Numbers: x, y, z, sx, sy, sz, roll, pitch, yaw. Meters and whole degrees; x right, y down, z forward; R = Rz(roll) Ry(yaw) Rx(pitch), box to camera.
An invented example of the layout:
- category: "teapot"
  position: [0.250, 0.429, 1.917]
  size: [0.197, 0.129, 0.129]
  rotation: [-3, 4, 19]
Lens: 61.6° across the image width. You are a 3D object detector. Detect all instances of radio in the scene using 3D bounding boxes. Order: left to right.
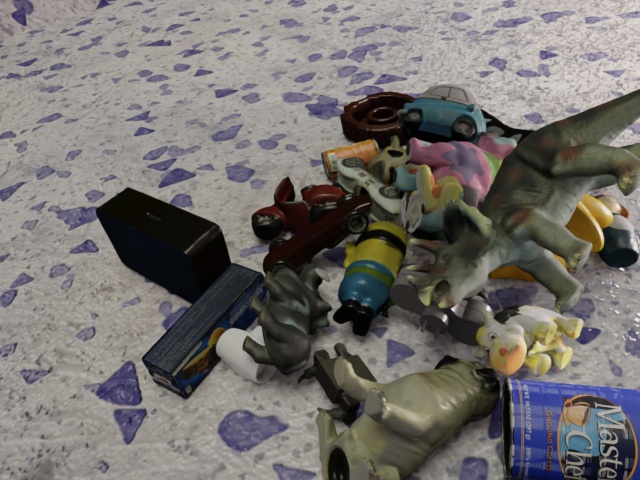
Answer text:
- category: "radio"
  position: [-0.243, 0.012, 0.849]
  size: [0.230, 0.130, 0.073]
  rotation: [22, 50, 32]

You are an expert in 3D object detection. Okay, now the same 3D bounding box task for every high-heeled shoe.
- category: "high-heeled shoe"
  position: [0.359, -0.194, 0.975]
  size: [0.249, 0.086, 0.145]
  rotation: [1, 58, 40]

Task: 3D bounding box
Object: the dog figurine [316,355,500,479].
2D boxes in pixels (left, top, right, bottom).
- category: "dog figurine"
  position: [0.106, 0.214, 0.592]
  size: [0.190, 0.172, 0.121]
  rotation: [10, 19, -26]

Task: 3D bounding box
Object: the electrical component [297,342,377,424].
- category: "electrical component"
  position: [0.022, 0.178, 0.674]
  size: [0.078, 0.045, 0.102]
  rotation: [-3, 34, -38]

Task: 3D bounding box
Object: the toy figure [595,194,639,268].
- category: "toy figure"
  position: [0.436, -0.023, 0.807]
  size: [0.064, 0.057, 0.154]
  rotation: [29, 39, -14]

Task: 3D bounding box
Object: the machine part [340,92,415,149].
- category: "machine part"
  position: [0.133, -0.251, 1.130]
  size: [0.179, 0.055, 0.179]
  rotation: [-6, 40, 5]

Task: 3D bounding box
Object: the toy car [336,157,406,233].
- category: "toy car"
  position: [0.085, -0.078, 0.927]
  size: [0.056, 0.073, 0.202]
  rotation: [-27, 43, -19]

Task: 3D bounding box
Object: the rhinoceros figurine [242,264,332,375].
- category: "rhinoceros figurine"
  position: [-0.036, 0.094, 0.723]
  size: [0.112, 0.073, 0.190]
  rotation: [24, 31, -6]

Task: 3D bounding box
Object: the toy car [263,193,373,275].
- category: "toy car"
  position: [-0.002, -0.003, 0.836]
  size: [0.202, 0.053, 0.089]
  rotation: [-32, 21, 8]

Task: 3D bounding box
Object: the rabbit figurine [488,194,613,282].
- category: "rabbit figurine"
  position: [0.310, -0.025, 0.745]
  size: [0.163, 0.173, 0.122]
  rotation: [16, 42, 33]

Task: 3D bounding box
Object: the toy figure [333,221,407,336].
- category: "toy figure"
  position: [0.078, 0.049, 0.773]
  size: [0.089, 0.082, 0.180]
  rotation: [-28, 23, 38]

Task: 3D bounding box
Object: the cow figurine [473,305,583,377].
- category: "cow figurine"
  position: [0.232, 0.112, 0.639]
  size: [0.167, 0.068, 0.098]
  rotation: [3, 15, -42]

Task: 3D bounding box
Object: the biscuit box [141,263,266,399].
- category: "biscuit box"
  position: [-0.153, 0.121, 0.760]
  size: [0.063, 0.059, 0.203]
  rotation: [17, 48, 29]

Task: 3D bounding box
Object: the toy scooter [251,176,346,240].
- category: "toy scooter"
  position: [-0.028, -0.065, 0.939]
  size: [0.184, 0.075, 0.135]
  rotation: [-8, 39, 9]

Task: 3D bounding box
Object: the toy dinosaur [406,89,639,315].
- category: "toy dinosaur"
  position: [0.268, -0.061, 0.640]
  size: [0.192, 0.131, 0.405]
  rotation: [35, 86, 35]

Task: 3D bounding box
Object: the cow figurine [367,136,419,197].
- category: "cow figurine"
  position: [0.181, -0.128, 0.957]
  size: [0.195, 0.085, 0.127]
  rotation: [1, 40, 8]

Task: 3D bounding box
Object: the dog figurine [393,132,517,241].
- category: "dog figurine"
  position: [0.233, -0.086, 0.813]
  size: [0.219, 0.108, 0.192]
  rotation: [-2, 55, -9]

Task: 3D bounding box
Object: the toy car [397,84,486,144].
- category: "toy car"
  position: [0.223, -0.221, 0.952]
  size: [0.162, 0.109, 0.103]
  rotation: [18, 86, 12]
